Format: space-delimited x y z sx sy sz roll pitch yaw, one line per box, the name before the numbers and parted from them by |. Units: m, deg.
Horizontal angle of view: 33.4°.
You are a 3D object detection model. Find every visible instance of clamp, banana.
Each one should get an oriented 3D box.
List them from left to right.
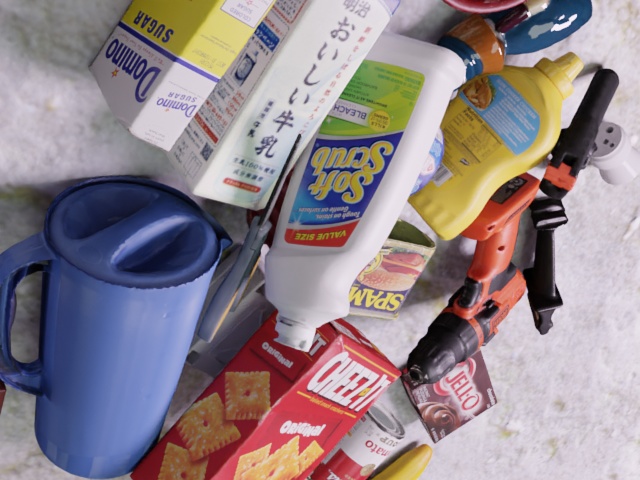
banana | 0.047 0.301 1.251 0.197 0.037 0.069 -20 137 -16
clamp | 0.235 -0.093 0.970 0.171 0.039 0.120 -49 158 -68

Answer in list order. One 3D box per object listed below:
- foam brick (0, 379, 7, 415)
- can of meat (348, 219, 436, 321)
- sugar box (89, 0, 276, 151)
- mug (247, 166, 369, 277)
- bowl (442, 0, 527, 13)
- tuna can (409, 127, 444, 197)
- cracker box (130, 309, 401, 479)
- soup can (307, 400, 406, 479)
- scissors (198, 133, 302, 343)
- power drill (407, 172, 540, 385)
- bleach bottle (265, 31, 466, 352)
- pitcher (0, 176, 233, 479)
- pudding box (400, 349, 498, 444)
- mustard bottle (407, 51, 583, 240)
foam brick | -0.296 0.134 0.880 0.051 0.053 0.078 1 127 -33
can of meat | 0.048 0.023 0.997 0.101 0.057 0.084 11 117 -39
sugar box | -0.085 -0.157 0.728 0.048 0.093 0.176 25 110 -43
mug | -0.006 0.001 0.924 0.093 0.082 0.117 -12 132 -23
bowl | 0.131 -0.256 0.805 0.162 0.055 0.162 -17 134 -19
tuna can | 0.061 -0.076 0.896 0.086 0.086 0.033 -45 138 10
cracker box | -0.041 0.162 0.946 0.214 0.072 0.164 -48 152 2
soup can | 0.035 0.224 1.156 0.102 0.069 0.068 -49 136 12
scissors | -0.057 0.010 0.817 0.096 0.016 0.202 -60 177 -35
power drill | 0.147 0.032 1.026 0.184 0.057 0.188 -41 147 -39
bleach bottle | 0.026 -0.034 0.829 0.068 0.103 0.251 29 80 -72
pitcher | -0.175 0.080 0.858 0.149 0.145 0.243 21 126 4
pudding box | 0.144 0.165 1.193 0.090 0.039 0.113 -31 137 -6
mustard bottle | 0.150 -0.095 0.928 0.191 0.096 0.058 -41 156 5
